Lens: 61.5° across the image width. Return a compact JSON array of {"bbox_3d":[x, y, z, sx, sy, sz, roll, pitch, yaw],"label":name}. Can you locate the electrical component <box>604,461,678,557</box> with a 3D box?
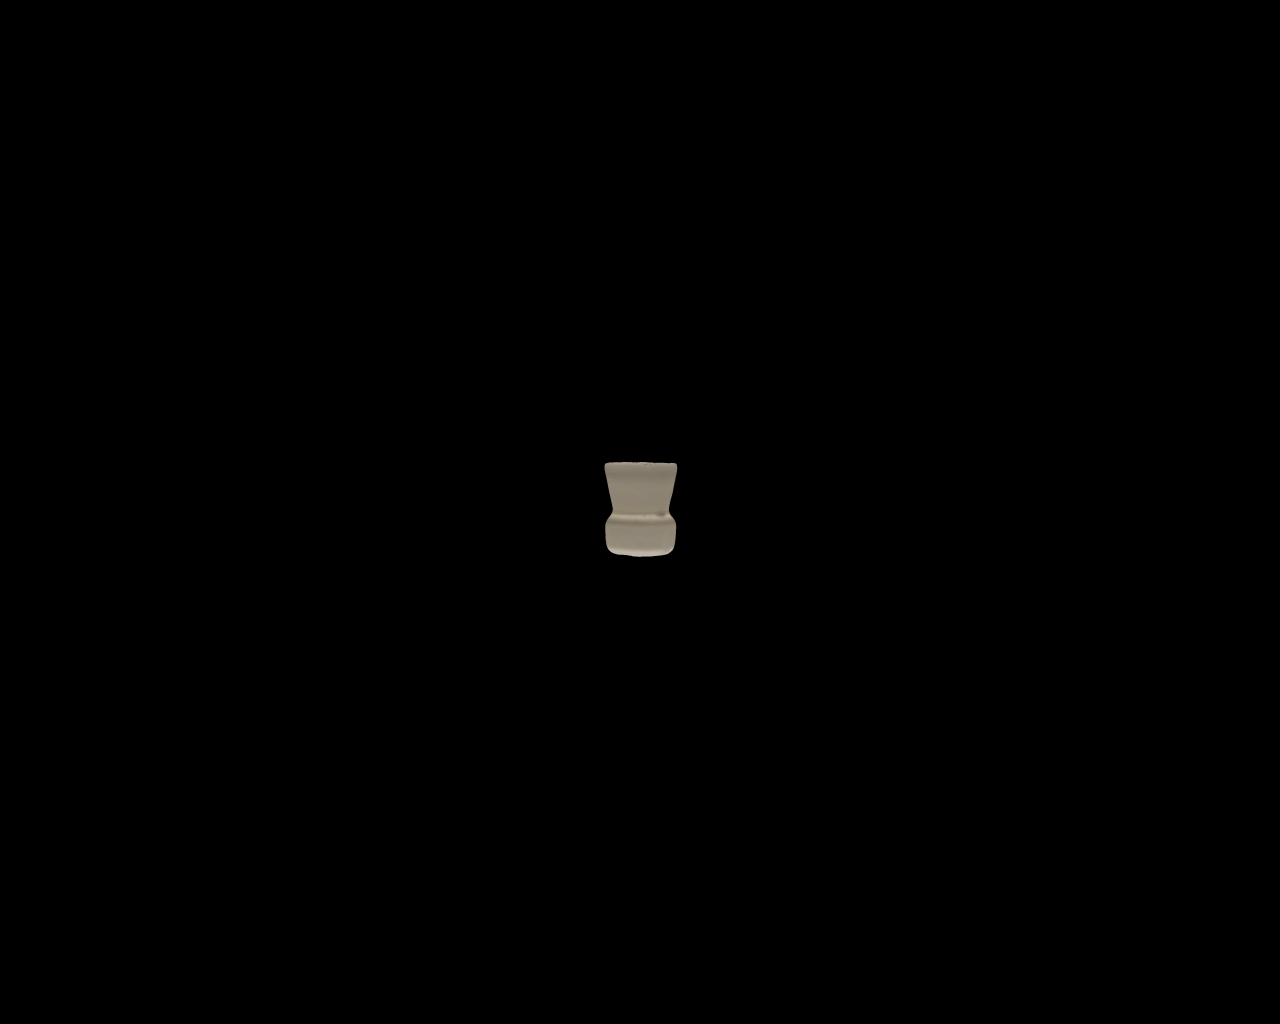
[{"bbox_3d":[0.001,-0.003,0.650,0.045,0.055,0.045,0,5,0],"label":"electrical component"}]
